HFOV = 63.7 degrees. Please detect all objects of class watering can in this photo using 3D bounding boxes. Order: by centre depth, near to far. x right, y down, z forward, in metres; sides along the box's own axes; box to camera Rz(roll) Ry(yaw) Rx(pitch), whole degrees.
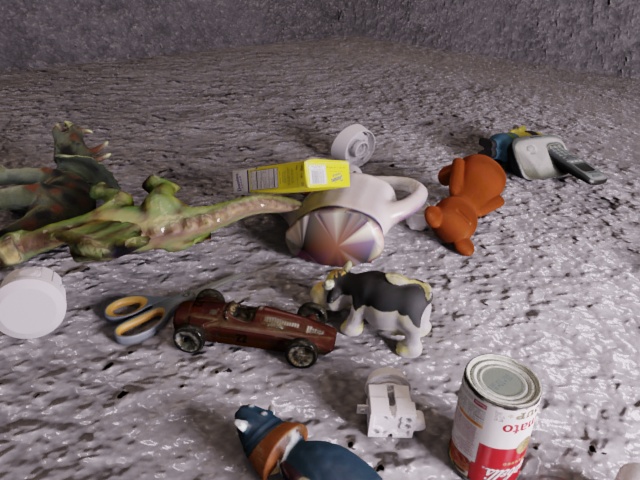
[{"bbox_3d":[0.003,-0.043,0.863,0.347,0.102,0.229,-4,28,20],"label":"watering can"}]

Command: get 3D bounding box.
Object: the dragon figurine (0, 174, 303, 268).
[{"bbox_3d":[-0.234,-0.011,0.694,0.410,0.120,0.246,-7,17,4],"label":"dragon figurine"}]
